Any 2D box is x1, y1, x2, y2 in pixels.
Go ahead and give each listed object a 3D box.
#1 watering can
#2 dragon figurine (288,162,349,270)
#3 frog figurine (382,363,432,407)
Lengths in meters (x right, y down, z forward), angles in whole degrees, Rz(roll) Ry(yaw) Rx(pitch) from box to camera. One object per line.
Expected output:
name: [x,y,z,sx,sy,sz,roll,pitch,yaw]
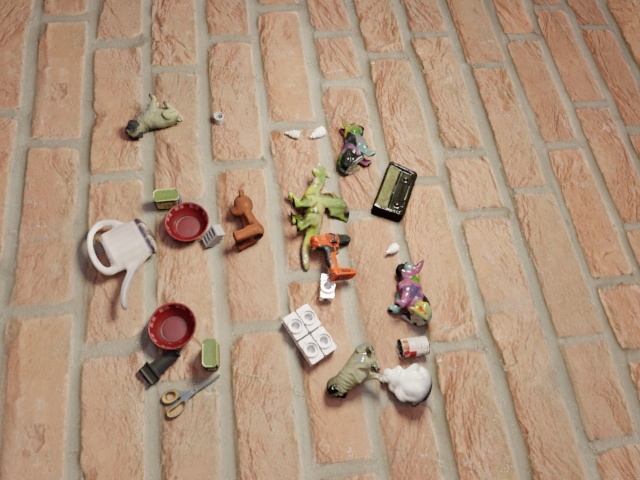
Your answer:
watering can: [-0.679,0.059,1.821,0.226,0.102,0.352,-28,72,-19]
dragon figurine: [0.006,-0.101,2.000,0.243,0.121,0.413,-9,83,-18]
frog figurine: [0.297,0.479,1.755,0.159,0.122,0.138,34,85,-5]
